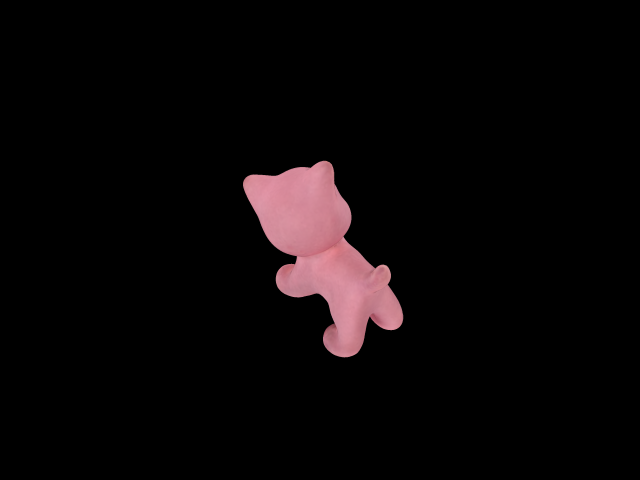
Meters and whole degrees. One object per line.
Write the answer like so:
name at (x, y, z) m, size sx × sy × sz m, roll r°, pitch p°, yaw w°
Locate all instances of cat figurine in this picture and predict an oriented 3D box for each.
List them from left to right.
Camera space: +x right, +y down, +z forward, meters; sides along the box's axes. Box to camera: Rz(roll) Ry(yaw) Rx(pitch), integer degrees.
cat figurine at (0.004, 0.001, 0.400) m, size 0.067 × 0.118 × 0.127 m, roll -33°, pitch 58°, yaw -23°
